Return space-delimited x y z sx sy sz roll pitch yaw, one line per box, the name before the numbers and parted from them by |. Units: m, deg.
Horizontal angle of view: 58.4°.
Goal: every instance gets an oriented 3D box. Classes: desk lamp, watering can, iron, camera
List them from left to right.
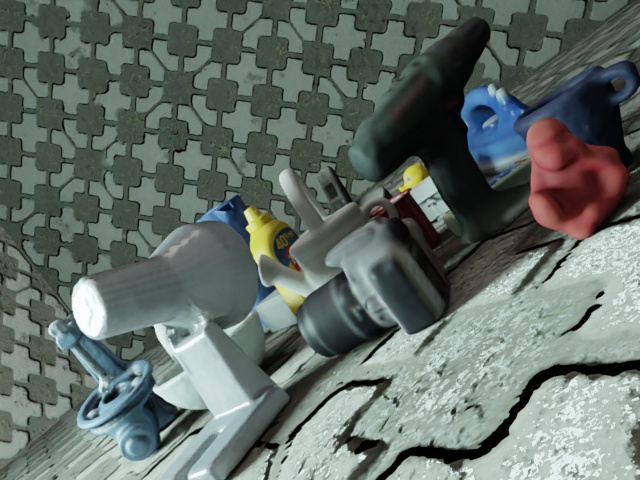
desk lamp | -0.127 0.099 0.569 0.117 0.213 0.204 -33 5 34
watering can | 0.006 0.003 0.679 0.173 0.194 0.101 -37 4 -12
camera | 0.044 0.043 0.562 0.136 0.101 0.143 -35 4 18
iron | 0.288 -0.194 0.920 0.118 0.141 0.258 -36 4 0

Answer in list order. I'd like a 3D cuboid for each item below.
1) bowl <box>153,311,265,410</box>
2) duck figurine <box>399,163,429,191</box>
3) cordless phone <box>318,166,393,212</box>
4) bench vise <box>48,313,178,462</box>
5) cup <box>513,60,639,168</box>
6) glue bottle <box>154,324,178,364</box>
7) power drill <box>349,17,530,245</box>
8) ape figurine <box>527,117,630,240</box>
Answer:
bowl | -0.132 0.172 0.762 0.167 0.075 0.167 -36 4 3
duck figurine | 0.197 -0.105 1.073 0.104 0.086 0.077 -36 4 7
cordless phone | 0.072 -0.085 1.199 0.094 0.185 0.147 -40 6 -39
bench vise | -0.307 0.205 0.823 0.122 0.220 0.207 -38 5 -25
cup | 0.248 -0.100 0.516 0.092 0.095 0.117 -39 5 -32
glue bottle | -0.234 0.171 0.939 0.037 0.173 0.078 -38 5 -24
power drill | 0.154 -0.112 0.644 0.230 0.208 0.075 -38 5 -15
ape figurine | 0.197 -0.055 0.459 0.077 0.092 0.076 -34 5 24
